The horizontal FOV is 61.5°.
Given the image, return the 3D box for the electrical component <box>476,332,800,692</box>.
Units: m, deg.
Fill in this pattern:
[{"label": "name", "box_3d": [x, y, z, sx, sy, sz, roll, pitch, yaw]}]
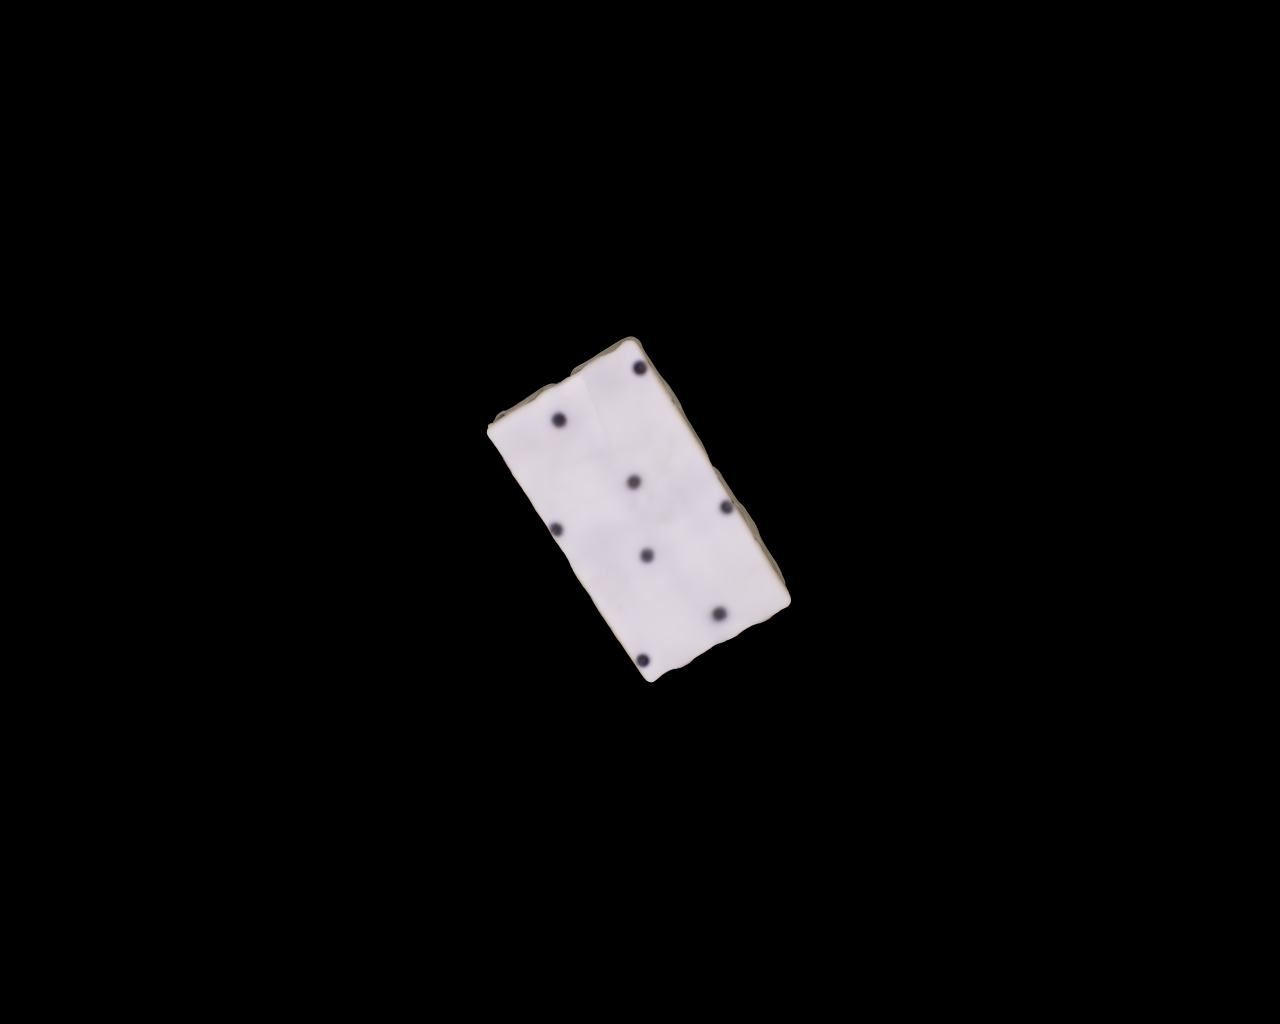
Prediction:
[{"label": "electrical component", "box_3d": [0.001, -0.003, 0.650, 0.105, 0.186, 0.060, -31, 11, 7]}]
